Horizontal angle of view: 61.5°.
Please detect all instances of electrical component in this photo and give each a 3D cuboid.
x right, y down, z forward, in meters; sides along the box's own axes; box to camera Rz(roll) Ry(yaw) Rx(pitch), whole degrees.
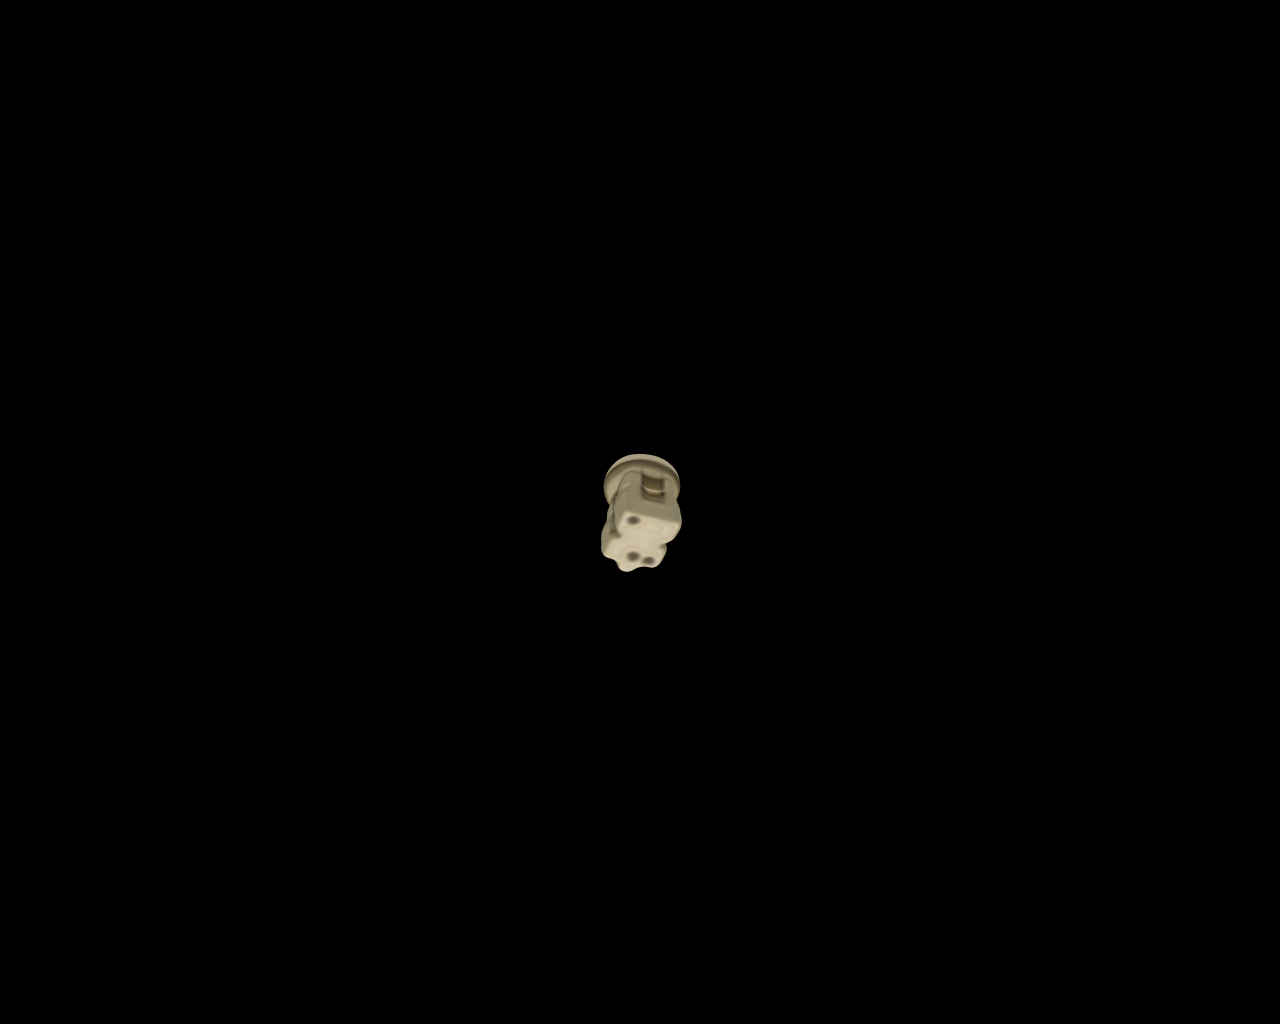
[{"bbox_3d":[0.001,-0.003,0.650,0.048,0.055,0.066,15,-46,-15],"label":"electrical component"}]
